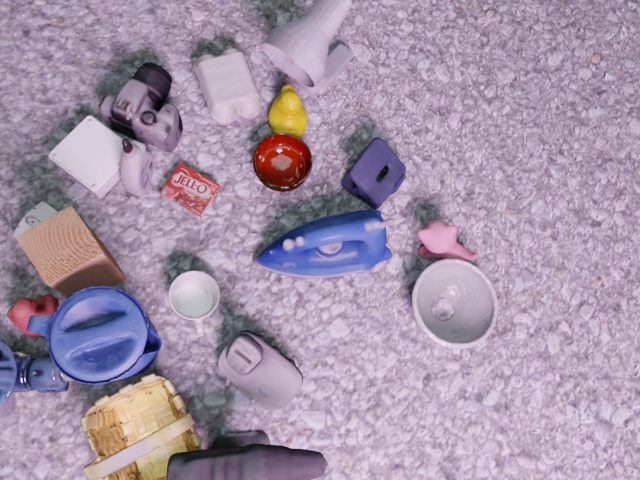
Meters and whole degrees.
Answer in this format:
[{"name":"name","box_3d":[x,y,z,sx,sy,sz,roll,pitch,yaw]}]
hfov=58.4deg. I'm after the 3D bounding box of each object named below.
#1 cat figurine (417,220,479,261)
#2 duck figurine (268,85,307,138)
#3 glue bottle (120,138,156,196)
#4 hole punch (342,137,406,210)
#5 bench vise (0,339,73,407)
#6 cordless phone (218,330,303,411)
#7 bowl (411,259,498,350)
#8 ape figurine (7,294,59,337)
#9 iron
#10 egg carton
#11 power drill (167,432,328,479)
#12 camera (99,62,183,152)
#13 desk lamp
[{"name":"cat figurine","box_3d":[0.240,0.008,1.083,0.128,0.117,0.067,31,73,0]},{"name":"duck figurine","box_3d":[-0.060,-0.250,1.116,0.077,0.086,0.104,-4,76,-10]},{"name":"glue bottle","box_3d":[-0.323,-0.138,0.998,0.037,0.173,0.078,19,73,-4]},{"name":"hole punch","box_3d":[0.112,-0.129,1.111,0.101,0.091,0.109,36,73,1]},{"name":"bench vise","box_3d":[-0.481,0.191,0.864,0.207,0.219,0.121,-19,79,-13]},{"name":"cordless phone","box_3d":[-0.094,0.211,0.940,0.147,0.185,0.094,35,73,1]},{"name":"bowl","box_3d":[0.242,0.123,1.076,0.167,0.074,0.167,2,75,-9]},{"name":"ape figurine","box_3d":[-0.480,0.120,0.949,0.078,0.092,0.076,3,75,-8]},{"name":"iron","box_3d":[0.009,0.004,1.033,0.258,0.141,0.118,-11,78,-12]},{"name":"egg carton","box_3d":[-0.178,-0.299,1.118,0.107,0.069,0.150,-19,80,-13]},{"name":"power drill","box_3d":[-0.115,0.346,0.890,0.230,0.208,0.075,-3,76,-10]},{"name":"camera","box_3d":[-0.318,-0.259,1.068,0.143,0.100,0.137,24,73,-2]},{"name":"desk lamp","box_3d":[-0.015,-0.368,1.087,0.118,0.213,0.203,36,73,1]}]
